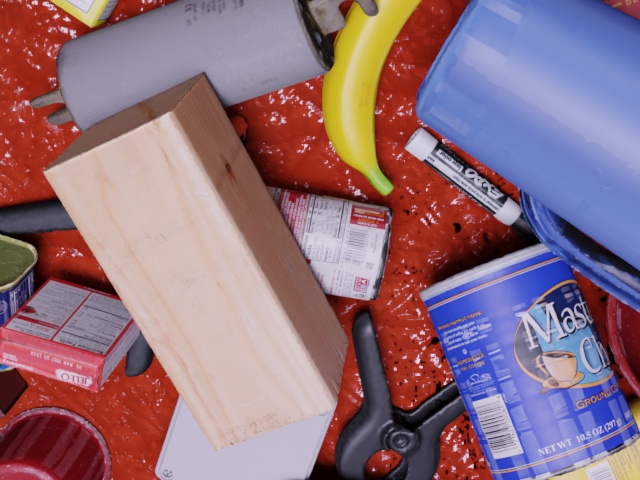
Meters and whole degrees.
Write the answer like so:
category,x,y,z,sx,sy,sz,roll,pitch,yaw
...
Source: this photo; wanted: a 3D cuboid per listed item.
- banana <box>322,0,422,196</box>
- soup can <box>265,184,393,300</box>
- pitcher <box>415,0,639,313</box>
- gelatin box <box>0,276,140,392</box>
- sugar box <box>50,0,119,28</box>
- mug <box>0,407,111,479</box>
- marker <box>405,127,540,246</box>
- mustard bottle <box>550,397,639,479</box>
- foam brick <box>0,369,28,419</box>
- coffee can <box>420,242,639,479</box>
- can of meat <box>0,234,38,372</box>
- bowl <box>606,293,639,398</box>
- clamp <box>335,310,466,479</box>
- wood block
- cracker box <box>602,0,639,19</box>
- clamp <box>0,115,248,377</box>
category,x,y,z,sx,sy,sz,roll,pitch,yaw
banana,0.045,-0.132,0.718,0.069,0.037,0.198,15,107,-11
soup can,-0.005,0.001,0.743,0.102,0.068,0.068,10,107,1
pitcher,0.178,-0.050,0.620,0.243,0.145,0.149,32,95,3
gelatin box,-0.169,0.064,0.731,0.073,0.089,0.030,16,114,3
sugar box,-0.139,-0.239,0.695,0.093,0.048,0.176,34,102,-6
mug,-0.224,0.182,0.804,0.117,0.081,0.093,17,107,-1
marker,0.112,-0.035,0.749,0.121,0.020,0.020,37,105,-7
mustard bottle,0.260,0.147,0.771,0.192,0.058,0.096,-23,96,10
foam brick,-0.272,0.121,0.806,0.078,0.051,0.053,-32,103,13
coffee can,0.139,0.082,0.716,0.103,0.102,0.140,-22,83,10
can of meat,-0.252,0.040,0.762,0.102,0.057,0.084,17,127,12
bowl,0.274,0.062,0.726,0.162,0.055,0.162,-3,70,7
clamp,0.051,0.133,0.792,0.120,0.039,0.171,27,104,-5
wood block,-0.069,0.014,0.667,0.090,0.090,0.206,-22,109,16
cracker box,0.241,-0.125,0.686,0.164,0.072,0.213,-20,104,10
clamp,-0.136,-0.019,0.762,0.164,0.036,0.210,38,109,-8
